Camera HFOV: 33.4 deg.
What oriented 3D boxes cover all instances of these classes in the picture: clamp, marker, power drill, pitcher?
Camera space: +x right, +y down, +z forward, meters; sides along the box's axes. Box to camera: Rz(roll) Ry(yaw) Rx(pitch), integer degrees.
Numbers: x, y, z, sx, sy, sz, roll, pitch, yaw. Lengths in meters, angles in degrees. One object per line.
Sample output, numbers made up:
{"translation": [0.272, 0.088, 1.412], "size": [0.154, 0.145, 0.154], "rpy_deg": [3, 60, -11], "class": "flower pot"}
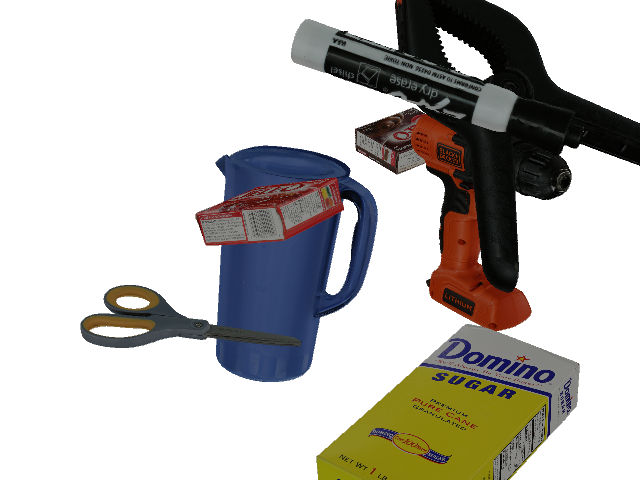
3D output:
{"translation": [0.108, -0.078, 0.661], "size": [0.164, 0.210, 0.036], "rpy_deg": [-38, -10, -25], "class": "clamp"}
{"translation": [0.046, -0.061, 0.427], "size": [0.121, 0.020, 0.020], "rpy_deg": [21, 5, 13], "class": "marker"}
{"translation": [0.156, -0.015, 0.982], "size": [0.057, 0.188, 0.185], "rpy_deg": [-17, 28, -28], "class": "power drill"}
{"translation": [-0.039, 0.027, 1.150], "size": [0.144, 0.243, 0.149], "rpy_deg": [0, 19, -23], "class": "pitcher"}

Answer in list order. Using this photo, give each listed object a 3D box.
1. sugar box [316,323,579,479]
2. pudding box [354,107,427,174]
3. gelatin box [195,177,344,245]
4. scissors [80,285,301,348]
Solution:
{"translation": [0.088, 0.124, 0.701], "size": [0.093, 0.048, 0.175], "rpy_deg": [19, 41, 34], "class": "sugar box"}
{"translation": [0.117, -0.137, 1.460], "size": [0.113, 0.039, 0.090], "rpy_deg": [-25, 40, -30], "class": "pudding box"}
{"translation": [-0.039, -0.022, 0.815], "size": [0.089, 0.030, 0.073], "rpy_deg": [-3, 16, 42], "class": "gelatin box"}
{"translation": [-0.123, 0.072, 1.008], "size": [0.201, 0.016, 0.096], "rpy_deg": [-1, 33, -8], "class": "scissors"}
